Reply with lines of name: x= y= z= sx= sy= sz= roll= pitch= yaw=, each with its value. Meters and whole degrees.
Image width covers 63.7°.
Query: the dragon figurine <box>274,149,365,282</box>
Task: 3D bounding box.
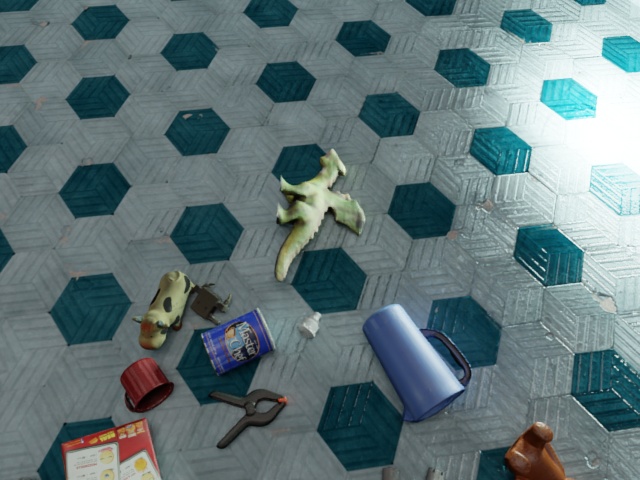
dragon figurine: x=0.004 y=-0.068 z=1.353 sx=0.243 sy=0.419 sz=0.119 roll=5 pitch=-29 yaw=-8
